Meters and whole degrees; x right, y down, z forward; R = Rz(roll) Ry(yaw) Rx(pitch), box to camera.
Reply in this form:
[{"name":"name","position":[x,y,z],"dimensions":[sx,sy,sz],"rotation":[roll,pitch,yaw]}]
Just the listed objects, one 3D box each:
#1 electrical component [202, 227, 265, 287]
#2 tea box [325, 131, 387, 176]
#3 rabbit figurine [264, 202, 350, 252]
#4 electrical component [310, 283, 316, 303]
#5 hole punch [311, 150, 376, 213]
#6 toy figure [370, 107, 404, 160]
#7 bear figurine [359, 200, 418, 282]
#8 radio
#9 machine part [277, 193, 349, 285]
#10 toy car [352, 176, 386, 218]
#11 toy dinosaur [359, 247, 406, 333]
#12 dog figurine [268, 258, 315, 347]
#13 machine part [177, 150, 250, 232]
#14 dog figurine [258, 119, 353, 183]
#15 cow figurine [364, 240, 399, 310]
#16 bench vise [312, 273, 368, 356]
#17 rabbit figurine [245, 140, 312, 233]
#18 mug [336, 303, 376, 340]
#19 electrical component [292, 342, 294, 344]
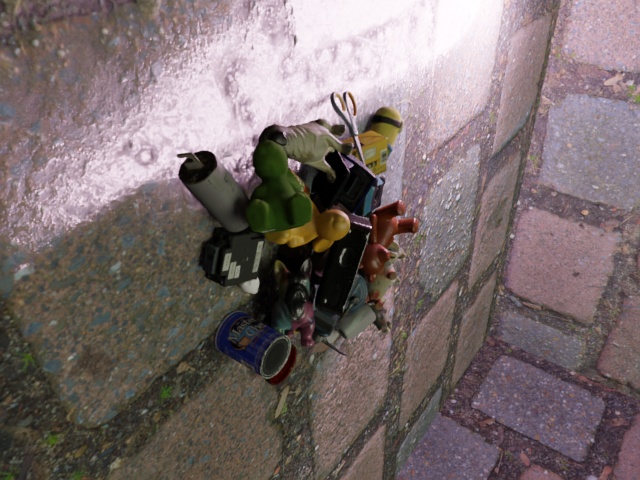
[{"name":"electrical component","position":[-0.180,0.031,1.107],"dimensions":[0.134,0.058,0.114],"rotation":[-6,112,-57]},{"name":"tea box","position":[0.082,-0.194,1.324],"dimensions":[0.170,0.068,0.098],"rotation":[-23,131,-27]},{"name":"rabbit figurine","position":[-0.016,-0.028,1.157],"dimensions":[0.162,0.173,0.122],"rotation":[54,42,-62]},{"name":"electrical component","position":[-0.039,0.155,1.432],"dimensions":[0.078,0.045,0.102],"rotation":[-71,172,-66]},{"name":"hole punch","position":[0.053,-0.133,1.211],"dimensions":[0.092,0.116,0.142],"rotation":[8,128,-31]},{"name":"toy figure","position":[0.162,-0.269,1.438],"dimensions":[0.180,0.082,0.089],"rotation":[-62,151,-6]},{"name":"bear figurine","position":[0.168,0.007,1.422],"dimensions":[0.120,0.132,0.196],"rotation":[47,48,-35]},{"name":"radio","position":[0.053,0.056,1.258],"dimensions":[0.131,0.073,0.229],"rotation":[-92,-162,-83]},{"name":"machine part","position":[-0.003,-0.004,1.341],"dimensions":[0.201,0.087,0.201],"rotation":[-58,150,-18]},{"name":"toy car","position":[0.107,-0.128,1.417],"dimensions":[0.161,0.103,0.109],"rotation":[-41,143,-64]},{"name":"toy dinosaur","position":[0.164,0.092,1.652],"dimensions":[0.192,0.131,0.404],"rotation":[-32,128,-46]},{"name":"dog figurine","position":[-0.067,0.140,1.274],"dimensions":[0.192,0.108,0.219],"rotation":[-119,-151,-71]},{"name":"machine part","position":[-0.186,-0.087,0.997],"dimensions":[0.079,0.079,0.243],"rotation":[-57,149,-17]},{"name":"dog figurine","position":[-0.048,-0.218,1.142],"dimensions":[0.190,0.172,0.121],"rotation":[15,111,-28]},{"name":"cow figurine","position":[0.174,0.086,1.538],"dimensions":[0.127,0.085,0.194],"rotation":[-109,-141,-75]},{"name":"bench vise","position":[0.057,0.167,1.444],"dimensions":[0.240,0.129,0.223],"rotation":[-20,126,-72]},{"name":"rabbit figurine","position":[-0.077,-0.104,1.032],"dimensions":[0.159,0.121,0.170],"rotation":[4,76,-83]},{"name":"mug","position":[0.098,0.241,1.561],"dimensions":[0.107,0.081,0.109],"rotation":[-37,146,-23]},{"name":"electrical component","position":[-0.102,0.319,1.455],"dimensions":[0.063,0.021,0.094],"rotation":[16,96,-60]}]
